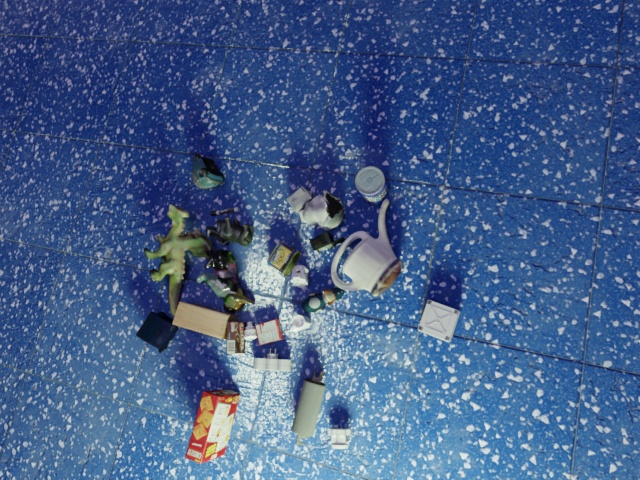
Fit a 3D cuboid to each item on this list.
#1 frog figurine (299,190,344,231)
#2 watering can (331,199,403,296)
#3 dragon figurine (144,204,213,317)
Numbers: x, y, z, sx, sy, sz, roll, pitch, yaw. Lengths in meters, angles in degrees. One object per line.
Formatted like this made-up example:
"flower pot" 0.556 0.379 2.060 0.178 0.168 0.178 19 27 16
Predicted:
"frog figurine" 0.006 -0.094 1.877 0.157 0.123 0.138 -35 75 44
"watering can" 0.190 0.043 1.770 0.226 0.103 0.348 39 90 20
"dragon figurine" -0.517 0.066 1.952 0.241 0.122 0.411 -19 88 16
